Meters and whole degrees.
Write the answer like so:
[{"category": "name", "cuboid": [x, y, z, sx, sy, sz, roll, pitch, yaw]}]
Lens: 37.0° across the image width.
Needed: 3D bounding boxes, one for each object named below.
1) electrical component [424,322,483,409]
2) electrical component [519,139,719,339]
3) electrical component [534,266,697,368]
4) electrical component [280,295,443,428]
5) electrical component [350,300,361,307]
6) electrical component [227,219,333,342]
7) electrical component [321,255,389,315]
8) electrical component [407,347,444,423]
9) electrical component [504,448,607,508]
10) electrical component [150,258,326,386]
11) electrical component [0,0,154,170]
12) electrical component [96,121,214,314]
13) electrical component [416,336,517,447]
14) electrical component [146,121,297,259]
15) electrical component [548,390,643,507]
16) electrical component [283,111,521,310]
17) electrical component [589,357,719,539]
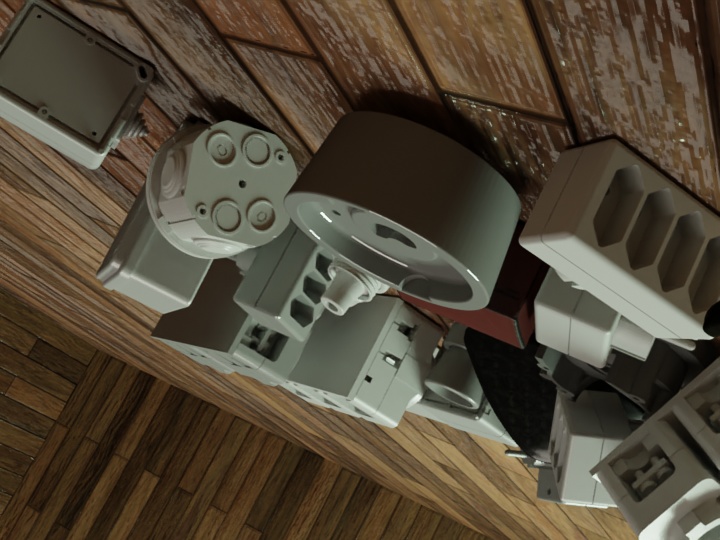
[{"category": "electrical component", "cuboid": [0.079, 0.069, 0.800, 0.045, 0.055, 0.045, 26, 166, 7]}, {"category": "electrical component", "cuboid": [0.108, -0.010, 0.465, 0.083, 0.047, 0.076, 32, 166, -19]}, {"category": "electrical component", "cuboid": [0.132, 0.021, 0.537, 0.077, 0.047, 0.065, 23, 166, 17]}, {"category": "electrical component", "cuboid": [-0.007, 0.071, 0.902, 0.062, 0.089, 0.150, 35, 165, -28]}, {"category": "electrical component", "cuboid": [-0.019, -0.001, 0.778, 0.061, 0.035, 0.035, 39, 163, -32]}, {"category": "electrical component", "cuboid": [-0.057, -0.008, 0.721, 0.076, 0.083, 0.047, 21, 165, 27]}, {"category": "electrical component", "cuboid": [0.000, 0.000, 0.675, 0.048, 0.062, 0.048, 32, 157, 15]}, {"category": "electrical component", "cuboid": [0.051, 0.096, 0.971, 0.100, 0.048, 0.100, 37, 164, -35]}, {"category": "electrical component", "cuboid": [0.143, 0.129, 0.796, 0.076, 0.083, 0.047, 8, 171, -14]}, {"category": "electrical component", "cuboid": [-0.092, 0.029, 0.878, 0.060, 0.105, 0.186, 34, 165, -24]}, {"category": "electrical component", "cuboid": [-0.167, -0.103, 0.627, 0.096, 0.061, 0.061, 31, 166, -14]}, {"category": "electrical component", "cuboid": [-0.120, -0.031, 0.705, 0.056, 0.108, 0.109, 28, 167, -14]}, {"category": "electrical component", "cuboid": [0.102, 0.098, 0.849, 0.061, 0.061, 0.096, 36, 164, -32]}, {"category": "electrical component", "cuboid": [-0.080, -0.048, 0.629, 0.080, 0.080, 0.051, 35, 160, -27]}, {"category": "electrical component", "cuboid": [0.160, 0.110, 0.660, 0.077, 0.047, 0.065, 6, -162, 2]}, {"category": "electrical component", "cuboid": [0.025, -0.033, 0.514, 0.108, 0.060, 0.108, 26, 166, 7]}, {"category": "electrical component", "cuboid": [0.232, 0.137, 0.609, 0.186, 0.105, 0.060, 37, -165, -34]}]
